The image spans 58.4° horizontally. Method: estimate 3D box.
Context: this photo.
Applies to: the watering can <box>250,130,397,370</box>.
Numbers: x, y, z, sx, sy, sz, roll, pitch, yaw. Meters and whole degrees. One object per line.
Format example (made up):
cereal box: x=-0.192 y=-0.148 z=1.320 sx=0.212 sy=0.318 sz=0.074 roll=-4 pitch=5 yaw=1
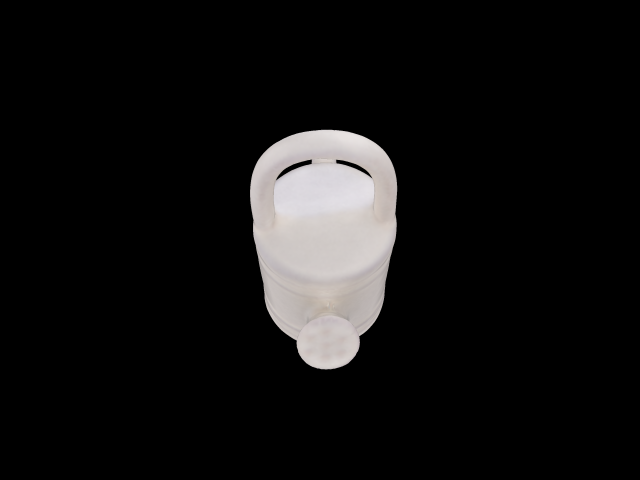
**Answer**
watering can: x=0.006 y=0.001 z=0.400 sx=0.101 sy=0.194 sz=0.172 roll=-20 pitch=61 yaw=-11
